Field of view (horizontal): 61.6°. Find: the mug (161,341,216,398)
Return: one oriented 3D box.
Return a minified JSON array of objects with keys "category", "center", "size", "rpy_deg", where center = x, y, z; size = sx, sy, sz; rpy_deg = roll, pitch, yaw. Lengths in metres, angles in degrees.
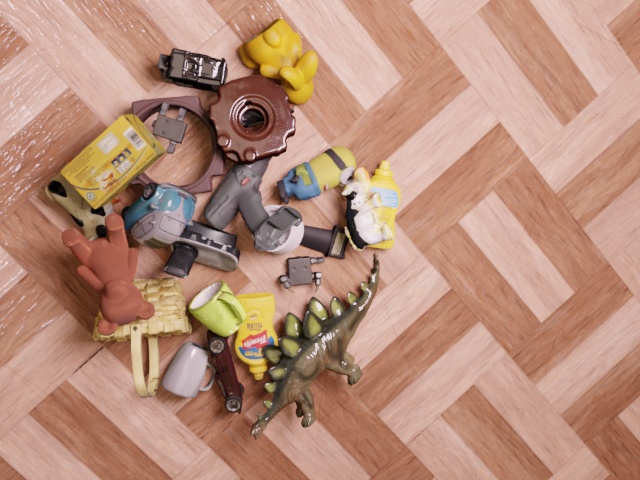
[{"category":"mug","center":[-0.278,0.283,1.178],"size":[0.109,0.081,0.107],"rpy_deg":[22,87,-22]}]

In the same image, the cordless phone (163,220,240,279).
[{"category":"cordless phone","center":[-0.239,0.040,1.094],"size":[0.146,0.184,0.088],"rpy_deg":[20,107,-10]}]

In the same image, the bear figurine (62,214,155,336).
[{"category":"bear figurine","center":[-0.398,0.069,1.019],"size":[0.120,0.131,0.196],"rpy_deg":[-20,54,-15]}]

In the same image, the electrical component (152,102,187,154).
[{"category":"electrical component","center":[-0.297,-0.218,1.055],"size":[0.063,0.021,0.094],"rpy_deg":[16,95,-9]}]

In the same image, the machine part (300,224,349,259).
[{"category":"machine part","center":[-0.002,-0.004,1.198],"size":[0.139,0.039,0.084],"rpy_deg":[11,103,-10]}]

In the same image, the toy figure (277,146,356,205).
[{"category":"toy figure","center":[-0.007,-0.140,1.159],"size":[0.180,0.082,0.089],"rpy_deg":[-20,100,-2]}]

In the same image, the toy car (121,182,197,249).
[{"category":"toy car","center":[-0.325,-0.037,1.069],"size":[0.162,0.103,0.109],"rpy_deg":[-29,143,24]}]

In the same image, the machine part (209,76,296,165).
[{"category":"machine part","center":[-0.133,-0.237,1.062],"size":[0.179,0.056,0.179],"rpy_deg":[0,89,-10]}]

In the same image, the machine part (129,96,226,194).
[{"category":"machine part","center":[-0.303,-0.191,1.112],"size":[0.201,0.087,0.201],"rpy_deg":[-7,99,-7]}]

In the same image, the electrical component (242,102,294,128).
[{"category":"electrical component","center":[-0.117,-0.272,1.131],"size":[0.119,0.075,0.047],"rpy_deg":[-19,99,-1]}]

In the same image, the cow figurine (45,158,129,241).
[{"category":"cow figurine","center":[-0.476,-0.058,1.107],"size":[0.127,0.085,0.195],"rpy_deg":[-46,103,-6]}]

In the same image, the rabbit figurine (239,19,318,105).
[{"category":"rabbit figurine","center":[-0.063,-0.358,1.103],"size":[0.122,0.163,0.173],"rpy_deg":[-37,118,-14]}]

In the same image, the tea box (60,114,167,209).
[{"category":"tea box","center":[-0.393,-0.150,1.028],"size":[0.169,0.068,0.098],"rpy_deg":[-37,101,11]}]

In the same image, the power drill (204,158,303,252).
[{"category":"power drill","center":[-0.126,-0.091,1.103],"size":[0.232,0.086,0.207],"rpy_deg":[-47,60,3]}]

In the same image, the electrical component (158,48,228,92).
[{"category":"electrical component","center":[-0.255,-0.340,1.085],"size":[0.134,0.115,0.058],"rpy_deg":[8,94,-10]}]

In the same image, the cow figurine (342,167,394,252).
[{"category":"cow figurine","center":[0.086,-0.065,1.134],"size":[0.098,0.068,0.167],"rpy_deg":[-20,88,16]}]

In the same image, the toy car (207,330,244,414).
[{"category":"toy car","center":[-0.209,0.285,1.180],"size":[0.053,0.089,0.202],"rpy_deg":[-13,100,-6]}]

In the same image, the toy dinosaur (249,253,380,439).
[{"category":"toy dinosaur","center":[0.005,0.235,1.176],"size":[0.471,0.105,0.198],"rpy_deg":[-45,108,-19]}]

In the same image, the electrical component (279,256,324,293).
[{"category":"electrical component","center":[-0.040,0.076,1.197],"size":[0.102,0.045,0.078],"rpy_deg":[1,98,-7]}]
